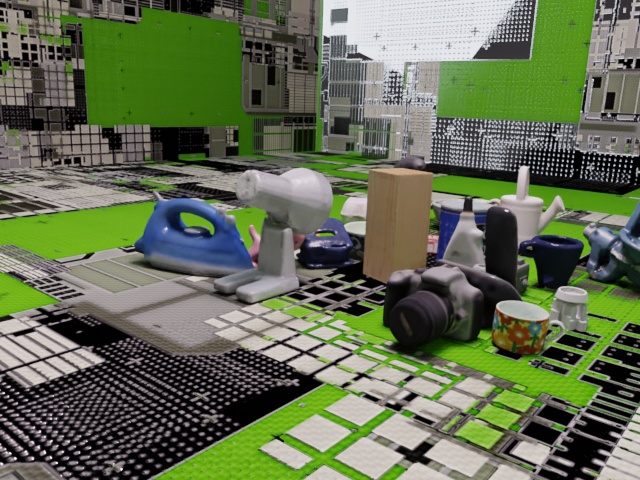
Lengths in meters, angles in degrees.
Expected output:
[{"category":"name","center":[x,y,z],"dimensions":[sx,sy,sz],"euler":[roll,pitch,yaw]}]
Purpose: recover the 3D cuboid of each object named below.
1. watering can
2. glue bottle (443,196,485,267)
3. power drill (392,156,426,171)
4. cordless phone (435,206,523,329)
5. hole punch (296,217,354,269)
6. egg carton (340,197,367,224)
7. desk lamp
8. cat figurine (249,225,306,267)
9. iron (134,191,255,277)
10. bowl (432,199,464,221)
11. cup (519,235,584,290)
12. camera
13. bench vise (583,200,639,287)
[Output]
[{"category":"watering can","center":[0.500,-0.083,1.400],"dimensions":[0.172,0.194,0.101],"euler":[3,14,5]},{"category":"glue bottle","center":[0.261,0.008,1.030],"dimensions":[0.077,0.173,0.037],"euler":[10,16,31]},{"category":"power drill","center":[0.220,-0.110,1.439],"dimensions":[0.075,0.208,0.229],"euler":[1,14,-5]},{"category":"cordless phone","center":[0.252,0.031,0.904],"dimensions":[0.094,0.185,0.147],"euler":[-9,17,-37]},{"category":"hole punch","center":[0.011,0.004,1.181],"dimensions":[0.109,0.091,0.101],"euler":[-3,14,-19]},{"category":"egg carton","center":[0.114,-0.074,1.572],"dimensions":[0.107,0.069,0.150],"euler":[4,14,8]},{"category":"desk lamp","center":[-0.078,-0.020,1.005],"dimensions":[0.117,0.213,0.204],"euler":[12,17,37]},{"category":"cat figurine","center":[-0.083,-0.001,1.129],"dimensions":[0.127,0.118,0.067],"euler":[5,14,11]},{"category":"iron","center":[-0.232,-0.014,1.112],"dimensions":[0.257,0.141,0.119],"euler":[8,15,24]},{"category":"bowl","center":[0.385,-0.064,1.559],"dimensions":[0.167,0.075,0.167],"euler":[2,13,0]},{"category":"cup","center":[0.427,0.044,1.072],"dimensions":[0.118,0.095,0.091],"euler":[1,14,-6]},{"category":"camera","center":[0.145,0.091,0.820],"dimensions":[0.142,0.101,0.137],"euler":[13,17,38]},{"category":"bench vise","center":[0.590,-0.016,1.079],"dimensions":[0.206,0.220,0.122],"euler":[15,19,43]}]
